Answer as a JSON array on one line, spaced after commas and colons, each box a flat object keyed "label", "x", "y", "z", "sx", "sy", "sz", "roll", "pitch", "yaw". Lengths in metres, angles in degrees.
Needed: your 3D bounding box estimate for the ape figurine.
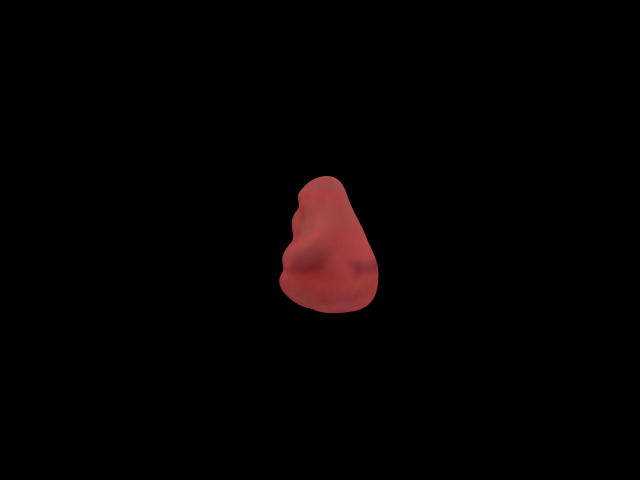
[{"label": "ape figurine", "x": 0.004, "y": 0.001, "z": 0.400, "sx": 0.075, "sy": 0.092, "sz": 0.078, "roll": 8, "pitch": 12, "yaw": 43}]
